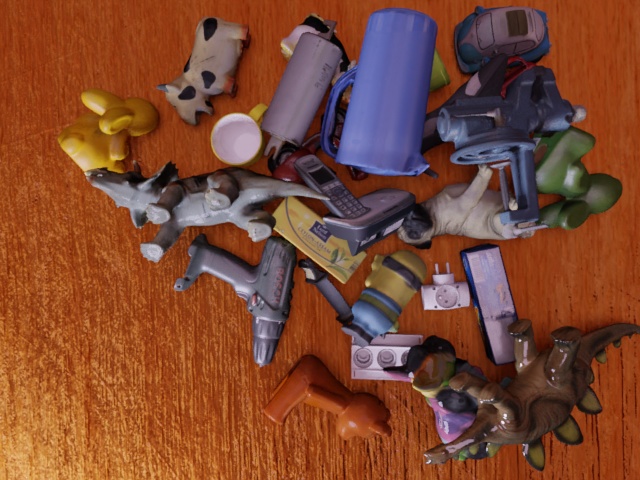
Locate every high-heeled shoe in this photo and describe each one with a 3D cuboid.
[{"bbox_3d":[0.195,-0.216,0.899,0.145,0.086,0.248,42,110,31],"label":"high-heeled shoe"}]

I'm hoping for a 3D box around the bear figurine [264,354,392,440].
[{"bbox_3d":[0.022,0.292,0.932,0.196,0.120,0.132,39,98,-2],"label":"bear figurine"}]

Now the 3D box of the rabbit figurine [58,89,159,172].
[{"bbox_3d":[-0.373,-0.202,0.956,0.173,0.162,0.122,-34,75,-12],"label":"rabbit figurine"}]

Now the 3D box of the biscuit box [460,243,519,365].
[{"bbox_3d":[0.298,0.108,0.927,0.059,0.063,0.202,-14,89,6],"label":"biscuit box"}]

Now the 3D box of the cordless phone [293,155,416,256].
[{"bbox_3d":[0.052,-0.080,0.886,0.146,0.088,0.184,-28,69,-32],"label":"cordless phone"}]

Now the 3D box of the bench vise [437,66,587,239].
[{"bbox_3d":[0.289,-0.124,0.792,0.224,0.129,0.240,-4,85,-16],"label":"bench vise"}]

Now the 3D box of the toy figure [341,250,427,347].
[{"bbox_3d":[0.115,0.098,0.914,0.089,0.082,0.180,14,60,45],"label":"toy figure"}]

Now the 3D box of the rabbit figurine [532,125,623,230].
[{"bbox_3d":[0.422,-0.091,0.888,0.170,0.121,0.159,28,88,-10],"label":"rabbit figurine"}]

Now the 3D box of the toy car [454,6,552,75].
[{"bbox_3d":[0.312,-0.341,0.900,0.162,0.103,0.109,-5,91,7],"label":"toy car"}]

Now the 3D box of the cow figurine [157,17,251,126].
[{"bbox_3d":[-0.208,-0.300,0.959,0.127,0.085,0.194,18,95,-1],"label":"cow figurine"}]

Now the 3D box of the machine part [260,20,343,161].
[{"bbox_3d":[-0.030,-0.243,0.877,0.079,0.079,0.243,27,95,4],"label":"machine part"}]

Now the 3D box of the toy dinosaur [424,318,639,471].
[{"bbox_3d":[0.355,0.222,0.837,0.471,0.105,0.198,-29,112,-16],"label":"toy dinosaur"}]

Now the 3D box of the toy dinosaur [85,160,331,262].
[{"bbox_3d":[-0.181,-0.072,0.906,0.405,0.192,0.131,-4,126,4],"label":"toy dinosaur"}]

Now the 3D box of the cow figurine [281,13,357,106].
[{"bbox_3d":[0.017,-0.316,0.948,0.167,0.068,0.098,42,89,3],"label":"cow figurine"}]

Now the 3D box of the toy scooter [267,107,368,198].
[{"bbox_3d":[0.007,-0.135,0.947,0.184,0.075,0.135,-38,89,0],"label":"toy scooter"}]

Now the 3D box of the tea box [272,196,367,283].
[{"bbox_3d":[-0.002,-0.003,0.937,0.170,0.098,0.068,39,94,5],"label":"tea box"}]

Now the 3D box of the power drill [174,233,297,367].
[{"bbox_3d":[-0.150,0.090,0.961,0.207,0.086,0.232,19,91,9],"label":"power drill"}]

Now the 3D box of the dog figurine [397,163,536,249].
[{"bbox_3d":[0.246,-0.025,0.920,0.190,0.121,0.172,-42,78,17],"label":"dog figurine"}]

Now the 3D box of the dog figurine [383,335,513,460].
[{"bbox_3d":[0.200,0.256,0.868,0.219,0.109,0.191,17,90,-30],"label":"dog figurine"}]

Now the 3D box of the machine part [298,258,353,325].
[{"bbox_3d":[0.013,0.088,0.953,0.039,0.084,0.139,-40,96,-18],"label":"machine part"}]
